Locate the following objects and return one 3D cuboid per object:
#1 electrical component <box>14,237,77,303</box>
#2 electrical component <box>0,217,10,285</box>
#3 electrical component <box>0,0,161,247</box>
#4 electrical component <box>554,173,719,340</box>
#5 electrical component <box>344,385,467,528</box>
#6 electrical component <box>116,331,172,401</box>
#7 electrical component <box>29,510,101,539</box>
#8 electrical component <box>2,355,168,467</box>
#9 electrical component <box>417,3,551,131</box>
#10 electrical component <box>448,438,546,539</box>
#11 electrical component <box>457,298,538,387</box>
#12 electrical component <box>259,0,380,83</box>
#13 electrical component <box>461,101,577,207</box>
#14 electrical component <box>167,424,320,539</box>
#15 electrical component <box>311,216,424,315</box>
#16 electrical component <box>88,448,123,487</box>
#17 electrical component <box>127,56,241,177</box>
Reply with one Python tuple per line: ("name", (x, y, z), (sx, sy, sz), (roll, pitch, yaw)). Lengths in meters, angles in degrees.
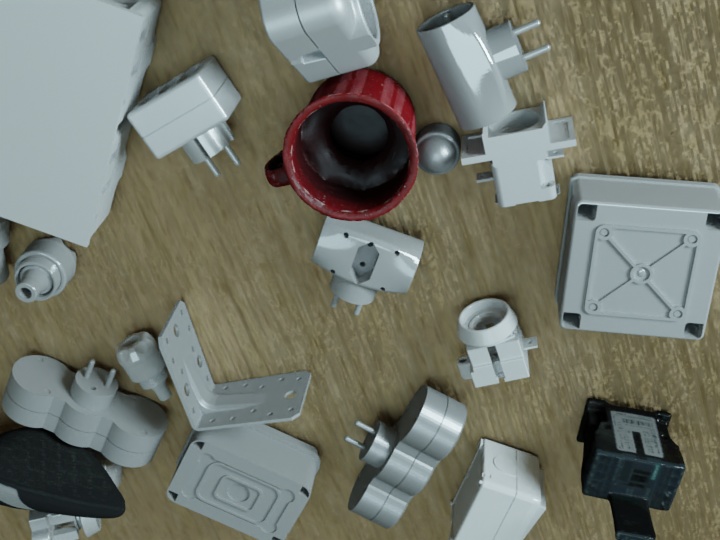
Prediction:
("electrical component", (-0.254, 0.003, 0.855), (0.043, 0.062, 0.043), (3, 118, 6))
("electrical component", (-0.304, -0.019, 0.860), (0.045, 0.045, 0.055), (12, 118, 1))
("electrical component", (-0.220, -0.124, 0.784), (0.105, 0.060, 0.186), (20, 119, -3))
("electrical component", (0.204, -0.010, 0.791), (0.109, 0.056, 0.108), (5, 118, 5))
("electrical component", (0.023, 0.150, 0.903), (0.074, 0.052, 0.138), (28, 118, -8))
("electrical component", (-0.178, 0.084, 0.904), (0.035, 0.035, 0.061), (-18, 117, 16))
("electrical component", (-0.267, 0.222, 0.976), (0.055, 0.066, 0.048), (-11, 118, -9))
("electrical component", (-0.228, 0.107, 0.913), (0.138, 0.052, 0.073), (24, 118, -6))
("electrical component", (0.090, -0.147, 0.741), (0.079, 0.043, 0.077), (-21, 113, 17))
("electrical component", (0.115, 0.203, 0.914), (0.061, 0.061, 0.096), (19, 119, -3))
("electrical component", (0.105, 0.056, 0.847), (0.066, 0.048, 0.055), (-13, 123, 14))
("electrical component", (-0.023, -0.169, 0.714), (0.059, 0.095, 0.053), (-13, 75, 14))
("electrical component", (0.116, -0.082, 0.774), (0.081, 0.042, 0.063), (-9, 120, 13))
("electrical component", (-0.100, 0.175, 0.929), (0.113, 0.057, 0.078), (25, 118, -6))
("electrical component", (0.000, 0.000, 0.831), (0.077, 0.043, 0.079), (19, 119, -3))
("electrical component", (-0.249, 0.178, 0.960), (0.078, 0.040, 0.040), (-4, 117, 10))
("electrical component", (-0.117, -0.104, 0.789), (0.066, 0.047, 0.076), (-26, 112, 19))
